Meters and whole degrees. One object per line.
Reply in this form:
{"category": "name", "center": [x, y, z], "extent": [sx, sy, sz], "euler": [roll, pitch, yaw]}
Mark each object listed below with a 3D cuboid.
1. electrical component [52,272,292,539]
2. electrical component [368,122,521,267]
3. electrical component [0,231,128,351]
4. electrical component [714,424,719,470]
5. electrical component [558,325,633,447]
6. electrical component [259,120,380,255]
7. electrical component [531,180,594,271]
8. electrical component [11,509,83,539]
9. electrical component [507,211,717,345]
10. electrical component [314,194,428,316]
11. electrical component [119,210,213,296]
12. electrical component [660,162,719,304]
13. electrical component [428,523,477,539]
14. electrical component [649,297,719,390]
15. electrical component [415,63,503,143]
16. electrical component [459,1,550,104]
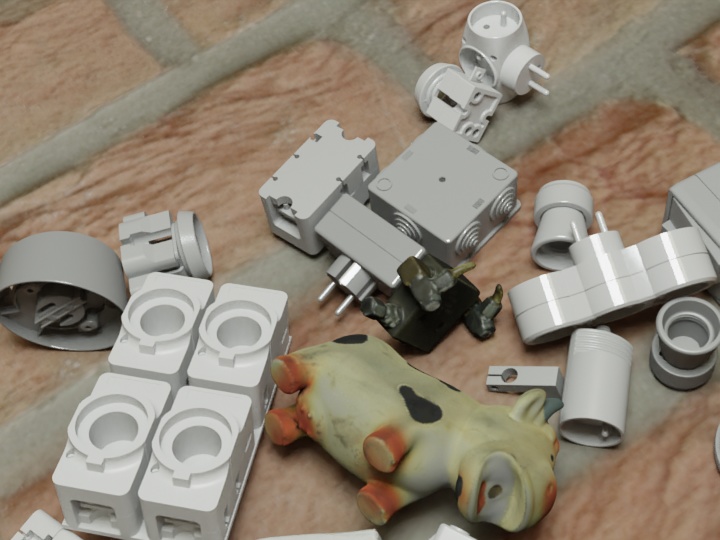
{"category": "electrical component", "center": [-0.120, 0.087, 0.724], "extent": [0.105, 0.060, 0.186], "euler": [9, 45, 7]}
{"category": "electrical component", "center": [0.065, -0.057, 0.832], "extent": [0.100, 0.048, 0.100], "euler": [36, 69, 25]}
{"category": "electrical component", "center": [-0.219, 0.020, 0.791], "extent": [0.099, 0.099, 0.064], "euler": [-11, 50, 1]}
{"category": "electrical component", "center": [0.271, 0.109, 0.688], "extent": [0.080, 0.051, 0.080], "euler": [-4, 56, 6]}
{"category": "electrical component", "center": [0.162, 0.074, 0.732], "extent": [0.043, 0.043, 0.081], "euler": [7, 58, 13]}
{"category": "electrical component", "center": [-0.029, -0.063, 0.844], "extent": [0.050, 0.055, 0.089], "euler": [30, 65, 25]}
{"category": "electrical component", "center": [0.152, -0.033, 0.805], "extent": [0.045, 0.045, 0.055], "euler": [3, 56, 10]}
{"category": "electrical component", "center": [-0.208, 0.211, 0.689], "extent": [0.056, 0.050, 0.089], "euler": [27, 64, 24]}
{"category": "electrical component", "center": [0.169, -0.004, 0.751], "extent": [0.138, 0.052, 0.073], "euler": [-20, 75, 14]}
{"category": "electrical component", "center": [0.000, 0.000, 0.804], "extent": [0.083, 0.047, 0.075], "euler": [37, 82, 27]}
{"category": "electrical component", "center": [-0.148, -0.013, 0.827], "extent": [0.057, 0.058, 0.078], "euler": [-15, 55, 2]}
{"category": "electrical component", "center": [0.258, -0.029, 0.777], "extent": [0.061, 0.061, 0.096], "euler": [-26, 57, -9]}
{"category": "electrical component", "center": [0.080, 0.193, 0.631], "extent": [0.100, 0.099, 0.048], "euler": [23, 75, 21]}
{"category": "electrical component", "center": [0.222, 0.051, 0.732], "extent": [0.045, 0.055, 0.045], "euler": [-4, 56, 6]}
{"category": "electrical component", "center": [0.078, -0.139, 0.882], "extent": [0.048, 0.066, 0.055], "euler": [4, 30, -46]}
{"category": "electrical component", "center": [0.124, -0.169, 0.881], "extent": [0.044, 0.077, 0.079], "euler": [-41, 60, -18]}
